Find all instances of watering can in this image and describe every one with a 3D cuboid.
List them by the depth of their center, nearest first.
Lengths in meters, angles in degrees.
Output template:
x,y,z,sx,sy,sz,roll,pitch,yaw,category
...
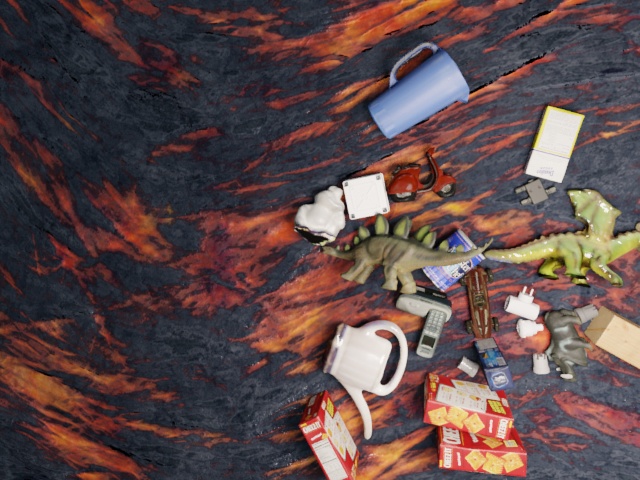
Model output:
x,y,z,sx,sy,sz,roll,pitch,yaw,category
0.108,0.373,1.438,0.225,0.104,0.345,21,100,8,watering can

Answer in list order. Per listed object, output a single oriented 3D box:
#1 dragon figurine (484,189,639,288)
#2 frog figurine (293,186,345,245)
x,y,z,sx,sy,sz,roll,pitch,yaw,category
0.651,-0.013,1.315,0.411,0.121,0.244,15,82,7,dragon figurine
0.004,-0.072,1.426,0.137,0.120,0.162,9,63,18,frog figurine
